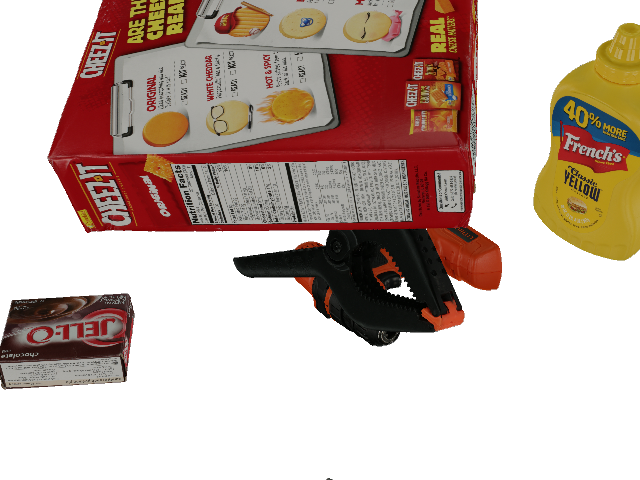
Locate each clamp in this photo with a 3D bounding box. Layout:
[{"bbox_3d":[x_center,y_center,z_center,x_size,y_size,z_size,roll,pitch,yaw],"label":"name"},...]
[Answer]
[{"bbox_3d":[0.022,-0.008,0.768,0.036,0.165,0.210,-11,33,-44],"label":"clamp"}]

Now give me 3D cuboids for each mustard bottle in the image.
[{"bbox_3d":[0.217,-0.078,0.807,0.058,0.192,0.096,-33,53,-29],"label":"mustard bottle"}]

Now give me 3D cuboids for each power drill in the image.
[{"bbox_3d":[0.083,0.036,1.058,0.187,0.057,0.185,-12,28,-23],"label":"power drill"}]

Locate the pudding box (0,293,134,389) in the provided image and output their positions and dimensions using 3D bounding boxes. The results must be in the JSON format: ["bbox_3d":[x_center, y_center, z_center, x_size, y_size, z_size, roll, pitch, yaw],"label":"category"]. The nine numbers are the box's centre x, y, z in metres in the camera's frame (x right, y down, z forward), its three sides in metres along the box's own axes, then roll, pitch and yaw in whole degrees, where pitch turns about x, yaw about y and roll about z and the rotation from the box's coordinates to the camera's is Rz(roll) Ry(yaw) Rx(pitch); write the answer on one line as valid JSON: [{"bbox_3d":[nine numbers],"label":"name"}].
[{"bbox_3d":[-0.229,0.091,0.969,0.113,0.039,0.090,-5,33,-2],"label":"pudding box"}]

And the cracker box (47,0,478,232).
[{"bbox_3d":[-0.021,-0.084,0.591,0.214,0.164,0.072,-1,-40,10],"label":"cracker box"}]

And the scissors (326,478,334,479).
[{"bbox_3d":[0.085,0.165,0.510,0.096,0.016,0.202,-2,23,-24],"label":"scissors"}]
